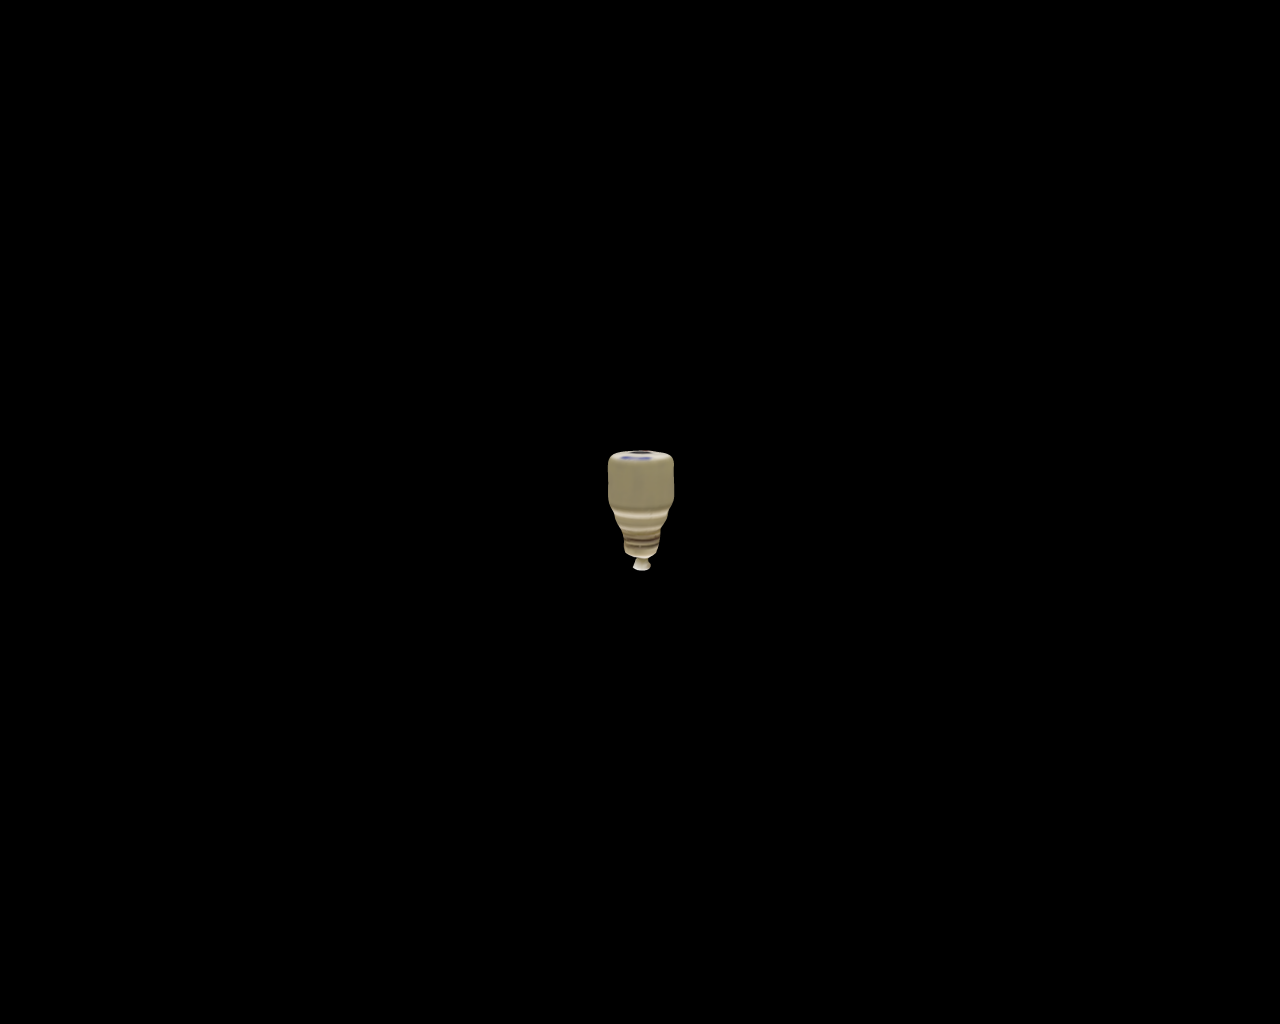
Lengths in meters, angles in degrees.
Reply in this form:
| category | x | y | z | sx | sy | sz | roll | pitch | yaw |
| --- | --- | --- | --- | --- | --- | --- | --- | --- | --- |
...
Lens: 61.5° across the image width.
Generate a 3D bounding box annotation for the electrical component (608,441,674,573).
| category | x | y | z | sx | sy | sz | roll | pitch | yaw |
| --- | --- | --- | --- | --- | --- | --- | --- | --- | --- |
| electrical component | 0.001 | -0.003 | 0.650 | 0.040 | 0.078 | 0.040 | 0 | 11 | 0 |
